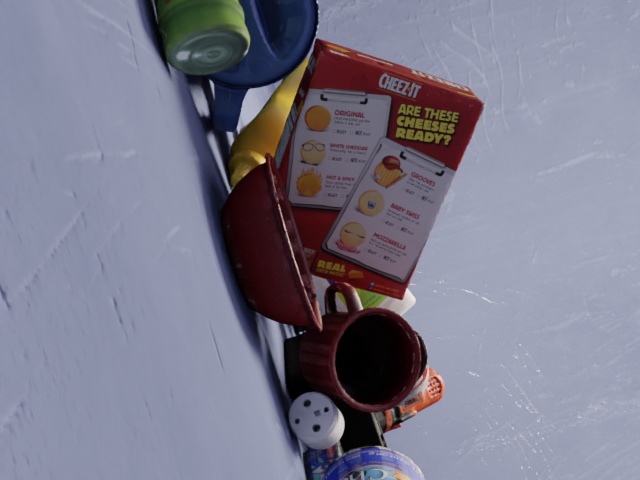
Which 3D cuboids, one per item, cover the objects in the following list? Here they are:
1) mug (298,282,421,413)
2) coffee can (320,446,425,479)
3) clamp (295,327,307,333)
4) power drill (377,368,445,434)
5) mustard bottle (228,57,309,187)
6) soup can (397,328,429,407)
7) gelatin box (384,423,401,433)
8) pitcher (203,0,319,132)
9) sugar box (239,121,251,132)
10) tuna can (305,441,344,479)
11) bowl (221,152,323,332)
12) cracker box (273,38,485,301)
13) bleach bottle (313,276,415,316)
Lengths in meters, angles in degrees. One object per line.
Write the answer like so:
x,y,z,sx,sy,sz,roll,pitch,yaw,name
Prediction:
0.028,0.095,0.972,0.082,0.093,0.117,-4,-76,64,mug
0.048,0.243,0.879,0.140,0.103,0.103,-96,169,-80,coffee can
-0.012,0.094,1.410,0.164,0.036,0.210,72,6,-49,clamp
0.050,0.136,1.256,0.057,0.184,0.187,-19,-89,51,power drill
-0.048,-0.112,1.130,0.191,0.058,0.096,-58,177,-48,mustard bottle
0.076,0.128,1.077,0.102,0.068,0.068,69,5,-71,soup can
0.059,0.215,1.342,0.089,0.073,0.030,-103,175,-71,gelatin box
-0.076,-0.201,1.067,0.145,0.149,0.243,55,1,-6,pitcher
-0.032,-0.072,1.335,0.176,0.048,0.093,53,9,-18,sugar box
0.013,0.233,0.994,0.086,0.034,0.086,-17,91,-88,tuna can
-0.046,0.009,0.920,0.162,0.055,0.162,-17,91,-88,bowl
0.038,-0.065,1.026,0.072,0.164,0.214,-106,-146,-66,cracker box
-0.008,0.001,1.192,0.251,0.102,0.068,51,-24,2,bleach bottle
